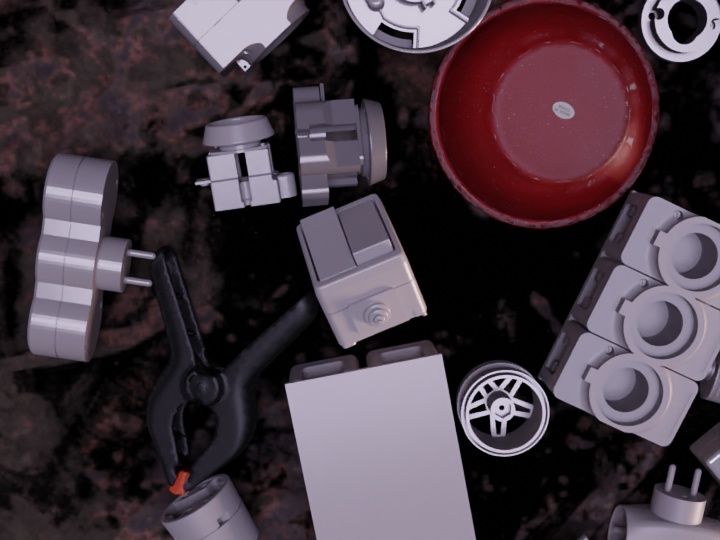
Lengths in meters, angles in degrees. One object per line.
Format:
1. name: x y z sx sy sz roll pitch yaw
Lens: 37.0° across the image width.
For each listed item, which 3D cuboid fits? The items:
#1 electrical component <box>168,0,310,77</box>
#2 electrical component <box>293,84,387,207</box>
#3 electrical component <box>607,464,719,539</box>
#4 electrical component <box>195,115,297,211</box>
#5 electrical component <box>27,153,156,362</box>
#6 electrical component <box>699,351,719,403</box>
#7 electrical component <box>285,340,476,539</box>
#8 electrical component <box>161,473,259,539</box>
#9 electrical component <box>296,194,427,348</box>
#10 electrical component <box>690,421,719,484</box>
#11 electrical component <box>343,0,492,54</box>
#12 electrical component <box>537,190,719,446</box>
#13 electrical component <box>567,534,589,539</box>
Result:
1. electrical component: -0.072 -0.173 0.707 0.089 0.050 0.055 -43 96 4
2. electrical component: -0.013 -0.084 0.717 0.057 0.058 0.078 -5 77 -5
3. electrical component: 0.224 0.177 0.768 0.077 0.044 0.079 10 97 -3
4. electrical component: -0.079 -0.073 0.724 0.066 0.048 0.055 -8 106 -1
5. electrical component: -0.176 -0.005 0.726 0.074 0.052 0.138 9 98 -3
6. electrical component: 0.274 0.077 0.756 0.081 0.043 0.043 16 97 -4
7. electrical component: 0.019 0.151 0.750 0.105 0.060 0.186 -11 98 0
8. electrical component: -0.104 0.178 0.754 0.055 0.055 0.047 -30 101 2
9. electrical component: 0.000 0.000 0.704 0.062 0.096 0.061 -23 125 1
10. electrical component: 0.285 0.149 0.750 0.047 0.075 0.083 -41 97 4
11. electrical component: 0.035 -0.189 0.701 0.099 0.064 0.099 0 98 -2
12. electrical component: 0.199 0.033 0.738 0.089 0.061 0.150 25 96 -5
13. electrical component: 0.131 0.249 0.766 0.121 0.063 0.078 -38 97 4
